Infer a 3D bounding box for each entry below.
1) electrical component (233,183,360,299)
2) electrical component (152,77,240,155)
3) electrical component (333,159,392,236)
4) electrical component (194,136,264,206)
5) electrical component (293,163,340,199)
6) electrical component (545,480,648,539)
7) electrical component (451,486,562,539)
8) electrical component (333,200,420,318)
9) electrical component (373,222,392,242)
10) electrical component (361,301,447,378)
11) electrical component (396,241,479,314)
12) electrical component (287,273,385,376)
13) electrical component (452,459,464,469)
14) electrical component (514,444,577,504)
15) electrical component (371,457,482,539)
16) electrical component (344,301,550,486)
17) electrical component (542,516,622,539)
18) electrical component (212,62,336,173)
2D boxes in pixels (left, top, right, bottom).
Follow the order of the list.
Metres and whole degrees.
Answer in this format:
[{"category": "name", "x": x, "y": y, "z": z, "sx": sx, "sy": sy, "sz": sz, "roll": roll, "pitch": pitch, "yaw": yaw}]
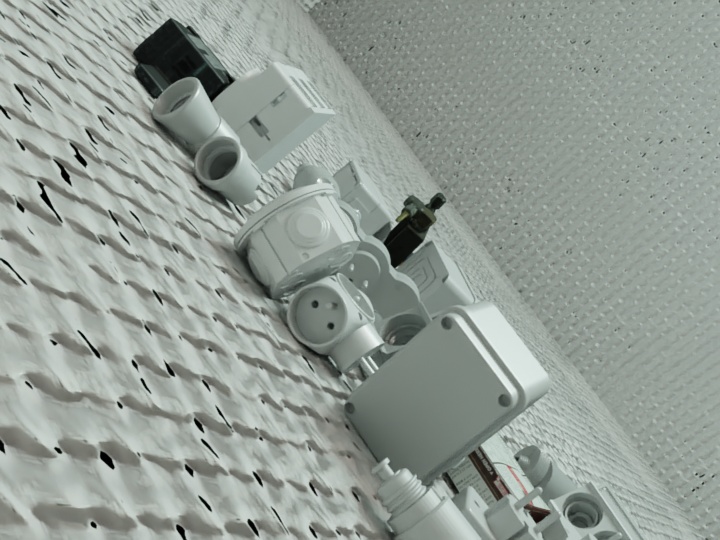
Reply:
[{"category": "electrical component", "x": -0.043, "y": -0.020, "z": 0.747, "sx": 0.051, "sy": 0.080, "sz": 0.080, "roll": 59, "pitch": 11, "yaw": 12}, {"category": "electrical component", "x": -0.123, "y": -0.110, "z": 0.828, "sx": 0.065, "sy": 0.044, "sz": 0.044, "roll": 50, "pitch": 8, "yaw": -39}, {"category": "electrical component", "x": -0.007, "y": -0.063, "z": 1.129, "sx": 0.061, "sy": 0.062, "sz": 0.096, "roll": 47, "pitch": 10, "yaw": -24}, {"category": "electrical component", "x": -0.097, "y": -0.073, "z": 0.812, "sx": 0.040, "sy": 0.040, "sz": 0.046, "roll": 57, "pitch": 5, "yaw": 30}, {"category": "electrical component", "x": -0.047, "y": -0.086, "z": 1.085, "sx": 0.043, "sy": 0.043, "sz": 0.062, "roll": 44, "pitch": 11, "yaw": -39}, {"category": "electrical component", "x": 0.212, "y": 0.254, "z": 0.930, "sx": 0.063, "sy": 0.079, "sz": 0.121, "roll": 86, "pitch": -22, "yaw": -50}, {"category": "electrical component", "x": 0.087, "y": 0.164, "z": 0.662, "sx": 0.065, "sy": 0.077, "sz": 0.047, "roll": 51, "pitch": 9, "yaw": 0}, {"category": "electrical component", "x": 0.000, "y": 0.000, "z": 0.952, "sx": 0.138, "sy": 0.052, "sz": 0.073, "roll": 50, "pitch": 10, "yaw": -7}, {"category": "electrical component", "x": 0.003, "y": -0.069, "z": 1.259, "sx": 0.043, "sy": 0.043, "sz": 0.081, "roll": 43, "pitch": 12, "yaw": -41}, {"category": "electrical component", "x": 0.040, "y": 0.067, "z": 0.840, "sx": 0.042, "sy": 0.081, "sz": 0.063, "roll": -115, "pitch": -174, "yaw": -56}, {"category": "electrical component", "x": 0.075, "y": 0.029, "z": 1.121, "sx": 0.057, "sy": 0.078, "sz": 0.113, "roll": 45, "pitch": 11, "yaw": -21}, {"category": "electrical component", "x": -0.009, "y": 0.046, "z": 0.758, "sx": 0.079, "sy": 0.044, "sz": 0.077, "roll": 53, "pitch": 10, "yaw": 11}, {"category": "electrical component", "x": 0.072, "y": 0.094, "z": 0.778, "sx": 0.064, "sy": 0.099, "sz": 0.099, "roll": 13, "pitch": -7, "yaw": 23}, {"category": "electrical component", "x": 0.169, "y": 0.198, "z": 1.025, "sx": 0.081, "sy": 0.043, "sz": 0.043, "roll": 44, "pitch": 12, "yaw": -36}, {"category": "electrical component", "x": 0.035, "y": 0.141, "z": 0.612, "sx": 0.078, "sy": 0.040, "sz": 0.040, "roll": 52, "pitch": 9, "yaw": 5}, {"category": "electrical component", "x": 0.054, "y": 0.081, "z": 0.696, "sx": 0.078, "sy": 0.113, "sz": 0.057, "roll": 54, "pitch": 28, "yaw": 15}, {"category": "electrical component", "x": 0.176, "y": 0.231, "z": 0.839, "sx": 0.052, "sy": 0.074, "sz": 0.138, "roll": 50, "pitch": 9, "yaw": -5}, {"category": "electrical component", "x": -0.083, "y": -0.136, "z": 0.962, "sx": 0.061, "sy": 0.089, "sz": 0.150, "roll": 51, "pitch": 9, "yaw": -2}]
